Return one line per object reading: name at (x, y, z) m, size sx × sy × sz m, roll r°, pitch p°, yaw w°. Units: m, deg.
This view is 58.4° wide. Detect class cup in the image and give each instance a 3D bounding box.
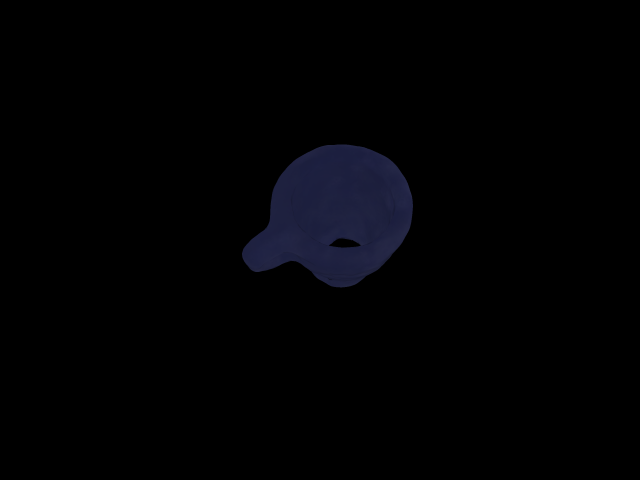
cup at (0.004, 0.001, 0.400) m, size 0.118 × 0.095 × 0.091 m, roll -30°, pitch 67°, yaw -14°
